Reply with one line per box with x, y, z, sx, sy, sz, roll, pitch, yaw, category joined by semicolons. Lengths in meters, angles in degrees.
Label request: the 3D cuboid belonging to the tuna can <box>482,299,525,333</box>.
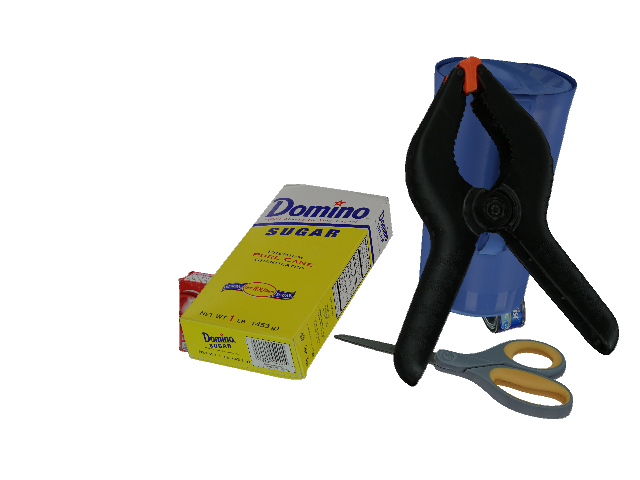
0.200;0.061;1.204;0.033;0.086;0.086;-14;2;-6;tuna can

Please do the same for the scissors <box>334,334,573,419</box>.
0.121;0.095;0.906;0.202;0.016;0.096;21;35;21;scissors

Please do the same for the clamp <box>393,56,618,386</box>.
0.079;-0.007;0.561;0.120;0.171;0.039;-16;-5;-14;clamp

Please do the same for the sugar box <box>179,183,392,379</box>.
-0.020;0.024;0.795;0.093;0.048;0.176;9;42;23;sugar box

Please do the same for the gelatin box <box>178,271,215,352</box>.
-0.089;0.073;1.002;0.089;0.073;0.030;8;18;19;gelatin box

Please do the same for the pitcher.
0.163;-0.048;1.037;0.145;0.243;0.148;25;30;38;pitcher
